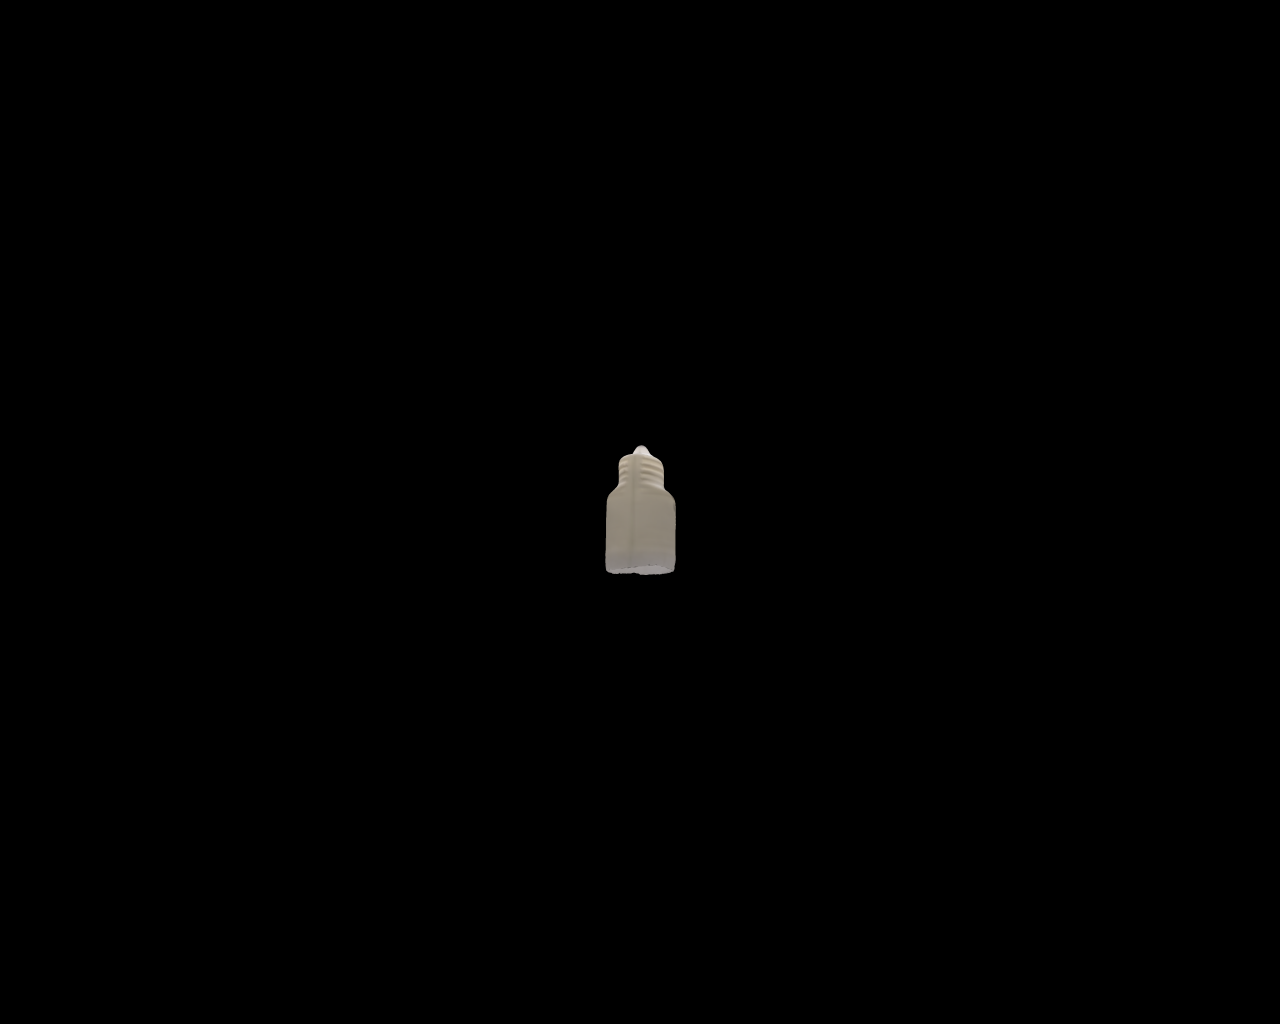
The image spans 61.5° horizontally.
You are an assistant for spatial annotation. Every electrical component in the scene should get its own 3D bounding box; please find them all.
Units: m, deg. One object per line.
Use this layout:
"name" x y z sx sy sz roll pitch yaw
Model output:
"electrical component" 0.001 -0.003 0.650 0.043 0.081 0.043 0 -11 0
